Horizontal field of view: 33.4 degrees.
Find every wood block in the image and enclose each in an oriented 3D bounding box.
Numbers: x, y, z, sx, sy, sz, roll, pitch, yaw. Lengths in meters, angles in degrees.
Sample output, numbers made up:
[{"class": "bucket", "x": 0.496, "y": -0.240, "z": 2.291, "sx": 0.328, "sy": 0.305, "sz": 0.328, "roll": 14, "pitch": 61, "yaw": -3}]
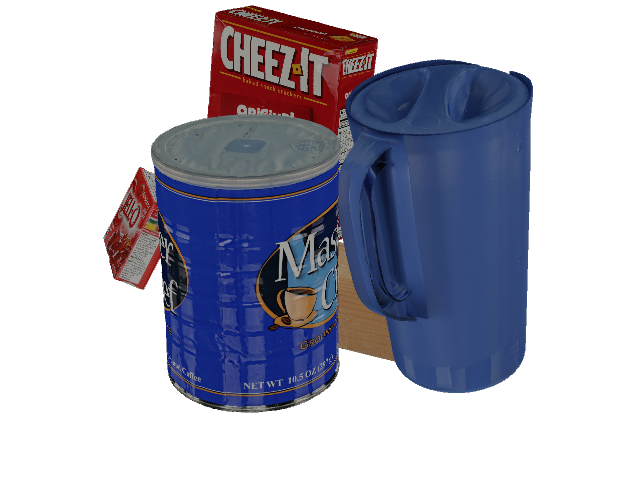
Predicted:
[{"class": "wood block", "x": 0.047, "y": 0.065, "z": 1.165, "sx": 0.206, "sy": 0.091, "sz": 0.090, "roll": 13, "pitch": 22, "yaw": 16}]

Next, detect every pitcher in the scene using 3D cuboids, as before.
[{"class": "pitcher", "x": 0.091, "y": -0.002, "z": 0.809, "sx": 0.149, "sy": 0.243, "sz": 0.145, "roll": -8, "pitch": 30, "yaw": 1}]

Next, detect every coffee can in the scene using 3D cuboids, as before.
[{"class": "coffee can", "x": -0.040, "y": 0.010, "z": 0.605, "sx": 0.103, "sy": 0.140, "sz": 0.103, "roll": 0, "pitch": 25, "yaw": 0}]

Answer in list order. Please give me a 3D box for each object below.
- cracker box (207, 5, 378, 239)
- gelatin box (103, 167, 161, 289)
[{"class": "cracker box", "x": -0.038, "y": -0.118, "z": 1.105, "sx": 0.164, "sy": 0.214, "sz": 0.071, "roll": 21, "pitch": 28, "yaw": 29}, {"class": "gelatin box", "x": -0.149, "y": -0.012, "z": 0.886, "sx": 0.030, "sy": 0.073, "sz": 0.089, "roll": 23, "pitch": 15, "yaw": -25}]
